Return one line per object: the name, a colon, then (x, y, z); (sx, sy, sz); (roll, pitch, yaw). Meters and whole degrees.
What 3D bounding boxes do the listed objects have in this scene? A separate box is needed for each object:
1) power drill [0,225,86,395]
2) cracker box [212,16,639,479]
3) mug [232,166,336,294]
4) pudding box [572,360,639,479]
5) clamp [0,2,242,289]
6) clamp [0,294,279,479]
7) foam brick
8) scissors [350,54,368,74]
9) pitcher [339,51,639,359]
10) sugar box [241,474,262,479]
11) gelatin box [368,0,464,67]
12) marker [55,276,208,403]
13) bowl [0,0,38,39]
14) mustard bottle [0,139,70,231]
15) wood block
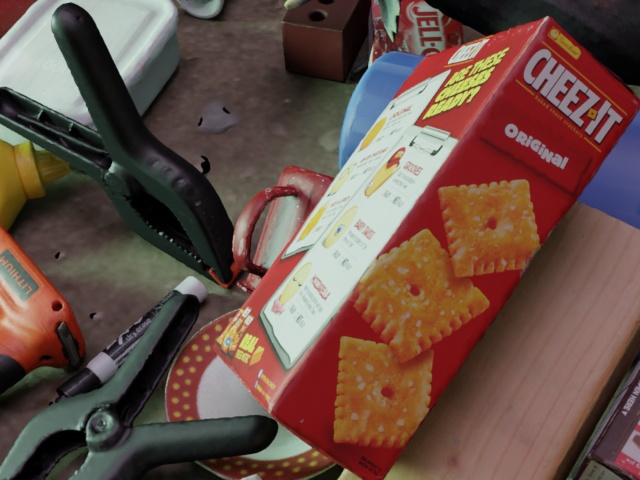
power drill: (-0.257, 0.071, 0.665); (0.187, 0.057, 0.185); (-36, 61, -21)
cracker box: (0.044, 0.001, 0.540); (0.072, 0.164, 0.213); (38, 84, -13)
mug: (-0.004, 0.001, 0.653); (0.093, 0.117, 0.081); (21, 95, 50)
pudding box: (0.162, 0.115, 0.564); (0.039, 0.113, 0.090); (30, 58, 19)
clamp: (-0.131, -0.049, 0.705); (0.165, 0.210, 0.036); (-11, 35, 53)
clamp: (-0.119, 0.104, 0.622); (0.171, 0.039, 0.120); (-24, 45, -3)
foam brick: (0.007, -0.174, 0.858); (0.053, 0.051, 0.078); (13, 52, 13)
scissors: (0.091, -0.203, 0.900); (0.201, 0.016, 0.096); (-24, 55, -17)
pitcher: (0.135, -0.035, 0.694); (0.243, 0.145, 0.149); (18, 41, 22)
sugar box: (-0.047, 0.213, 0.538); (0.093, 0.048, 0.176); (-17, 52, -10)
gelatin box: (0.075, -0.149, 0.835); (0.073, 0.030, 0.089); (3, 60, -2)
marker: (-0.121, 0.067, 0.683); (0.020, 0.020, 0.121); (33, 59, 27)
bowl: (-0.269, -0.220, 0.886); (0.162, 0.055, 0.162); (5, 60, -8)
mustard bottle: (-0.272, -0.032, 0.748); (0.191, 0.058, 0.096); (-14, 67, -10)
wood block: (0.098, 0.085, 0.565); (0.090, 0.091, 0.206); (28, 76, 21)
